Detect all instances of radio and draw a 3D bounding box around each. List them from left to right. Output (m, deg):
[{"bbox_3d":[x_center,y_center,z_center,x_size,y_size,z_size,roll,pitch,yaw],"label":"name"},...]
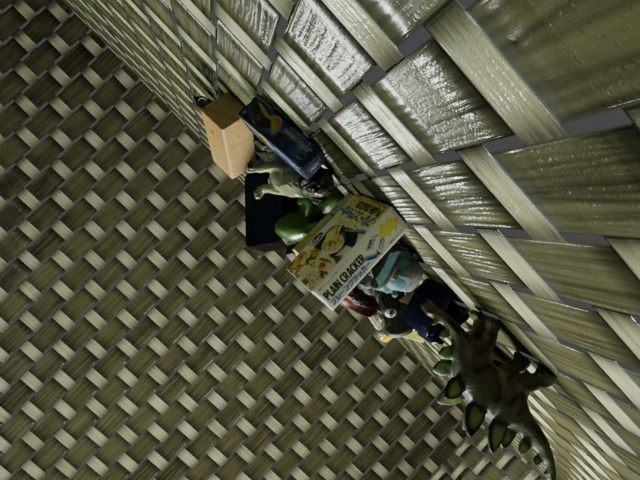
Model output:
[{"bbox_3d":[-0.134,-0.086,1.456,0.073,0.131,0.229,25,-124,-54],"label":"radio"}]

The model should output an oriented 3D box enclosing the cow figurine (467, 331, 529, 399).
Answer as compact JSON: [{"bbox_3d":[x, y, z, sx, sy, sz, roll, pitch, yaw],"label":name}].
[{"bbox_3d":[0.410,0.303,1.260,0.195,0.085,0.127,45,-179,9],"label":"cow figurine"}]

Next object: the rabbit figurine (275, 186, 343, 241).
[{"bbox_3d":[-0.022,-0.055,1.279,0.159,0.170,0.121,43,175,21],"label":"rabbit figurine"}]

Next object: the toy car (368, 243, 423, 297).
[{"bbox_3d":[0.169,0.068,1.173,0.103,0.109,0.162,28,-175,-6],"label":"toy car"}]

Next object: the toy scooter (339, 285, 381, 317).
[{"bbox_3d":[0.110,0.169,1.505,0.183,0.075,0.135,35,169,-32],"label":"toy scooter"}]

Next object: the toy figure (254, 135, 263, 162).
[{"bbox_3d":[-0.179,-0.256,1.513,0.154,0.064,0.058,50,-149,-3],"label":"toy figure"}]

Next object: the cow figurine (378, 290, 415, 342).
[{"bbox_3d":[0.210,0.197,1.447,0.098,0.167,0.068,45,163,41],"label":"cow figurine"}]

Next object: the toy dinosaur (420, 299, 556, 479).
[{"bbox_3d":[0.354,0.306,1.073,0.471,0.198,0.105,47,177,-2],"label":"toy dinosaur"}]

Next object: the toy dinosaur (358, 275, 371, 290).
[{"bbox_3d":[0.116,0.082,1.614,0.405,0.131,0.192,35,-177,35],"label":"toy dinosaur"}]

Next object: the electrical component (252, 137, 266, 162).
[{"bbox_3d":[-0.108,-0.211,1.345,0.134,0.058,0.115,46,172,-18],"label":"electrical component"}]

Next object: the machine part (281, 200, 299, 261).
[{"bbox_3d":[-0.003,-0.004,1.418,0.087,0.201,0.201,-17,132,32],"label":"machine part"}]

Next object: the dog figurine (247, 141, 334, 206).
[{"bbox_3d":[-0.041,-0.155,1.195,0.191,0.172,0.121,8,145,21],"label":"dog figurine"}]

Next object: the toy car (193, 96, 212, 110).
[{"bbox_3d":[-0.285,-0.356,1.577,0.202,0.053,0.089,41,-175,-5],"label":"toy car"}]

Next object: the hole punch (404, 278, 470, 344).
[{"bbox_3d":[0.249,0.156,1.196,0.092,0.116,0.142,56,170,-25],"label":"hole punch"}]

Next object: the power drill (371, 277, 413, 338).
[{"bbox_3d":[0.170,0.150,1.314,0.232,0.086,0.207,-97,-18,-48],"label":"power drill"}]

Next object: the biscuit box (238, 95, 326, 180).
[{"bbox_3d":[-0.079,-0.211,1.107,0.203,0.059,0.062,42,174,23],"label":"biscuit box"}]
